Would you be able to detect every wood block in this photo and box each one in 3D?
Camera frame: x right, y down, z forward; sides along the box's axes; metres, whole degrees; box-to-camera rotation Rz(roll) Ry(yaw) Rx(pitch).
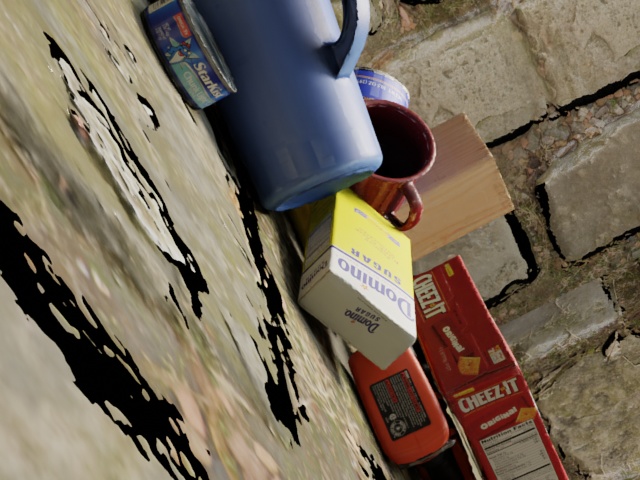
[{"bbox_3d":[0.094,-0.040,1.172,0.090,0.206,0.091,57,8,-43],"label":"wood block"}]

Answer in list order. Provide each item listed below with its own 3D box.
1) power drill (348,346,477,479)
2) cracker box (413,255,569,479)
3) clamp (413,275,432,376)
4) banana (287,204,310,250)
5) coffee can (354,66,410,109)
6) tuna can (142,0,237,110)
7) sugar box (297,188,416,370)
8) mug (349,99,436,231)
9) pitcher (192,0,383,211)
[{"bbox_3d":[0.081,0.146,0.941,0.184,0.057,0.187,64,6,27],"label":"power drill"},{"bbox_3d":[0.153,0.147,0.968,0.213,0.072,0.164,62,5,-33],"label":"cracker box"},{"bbox_3d":[0.120,0.141,1.241,0.210,0.036,0.164,68,18,-71],"label":"clamp"},{"bbox_3d":[-0.001,0.003,0.989,0.069,0.037,0.198,37,25,-61],"label":"banana"},{"bbox_3d":[0.032,-0.092,1.096,0.102,0.103,0.140,53,43,-58],"label":"coffee can"},{"bbox_3d":[-0.096,-0.140,0.788,0.086,0.034,0.086,62,5,-11],"label":"tuna can"},{"bbox_3d":[0.033,0.023,0.883,0.093,0.048,0.176,39,19,-16],"label":"sugar box"},{"bbox_3d":[0.056,-0.059,0.978,0.117,0.093,0.082,56,-30,19],"label":"mug"},{"bbox_3d":[-0.032,-0.156,0.871,0.149,0.145,0.243,131,-62,-80],"label":"pitcher"}]
